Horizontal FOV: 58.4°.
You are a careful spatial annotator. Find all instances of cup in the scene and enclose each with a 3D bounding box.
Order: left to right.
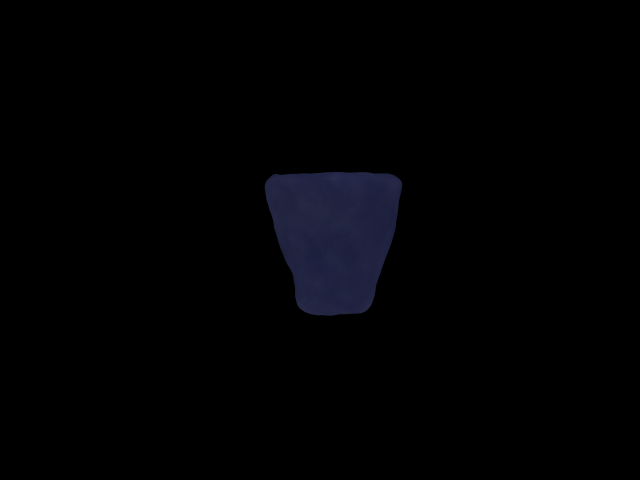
[{"bbox_3d":[0.004,0.001,0.400,0.092,0.095,0.117,-2,5,-23],"label":"cup"}]
